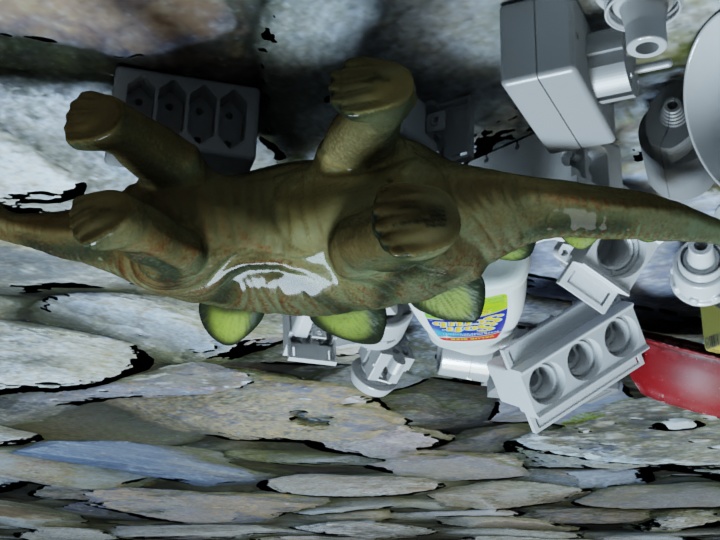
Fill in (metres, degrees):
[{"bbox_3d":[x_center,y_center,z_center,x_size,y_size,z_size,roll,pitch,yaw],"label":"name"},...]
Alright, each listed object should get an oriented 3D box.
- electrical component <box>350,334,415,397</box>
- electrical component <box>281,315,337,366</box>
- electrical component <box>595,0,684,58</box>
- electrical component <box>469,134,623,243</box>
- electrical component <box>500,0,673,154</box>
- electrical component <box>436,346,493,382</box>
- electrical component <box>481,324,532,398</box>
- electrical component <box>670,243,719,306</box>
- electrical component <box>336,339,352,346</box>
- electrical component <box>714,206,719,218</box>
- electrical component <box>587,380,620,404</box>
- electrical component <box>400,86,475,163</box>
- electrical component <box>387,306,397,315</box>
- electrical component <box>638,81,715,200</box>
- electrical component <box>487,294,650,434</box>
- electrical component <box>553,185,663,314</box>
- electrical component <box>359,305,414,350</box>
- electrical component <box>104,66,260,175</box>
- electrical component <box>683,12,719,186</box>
[{"bbox_3d":[0.020,0.089,1.039,0.048,0.066,0.055,11,124,-24],"label":"electrical component"},{"bbox_3d":[-0.039,0.038,0.911,0.042,0.081,0.063,8,135,-16],"label":"electrical component"},{"bbox_3d":[0.126,-0.125,0.479,0.048,0.062,0.048,1,159,0],"label":"electrical component"},{"bbox_3d":[0.119,-0.051,0.689,0.056,0.050,0.089,19,153,-38],"label":"electrical component"},{"bbox_3d":[0.121,-0.104,0.556,0.076,0.047,0.083,-9,157,25],"label":"electrical component"},{"bbox_3d":[0.099,0.077,1.024,0.047,0.055,0.055,6,159,-1],"label":"electrical component"},{"bbox_3d":[0.149,0.088,1.034,0.042,0.063,0.081,6,159,-13],"label":"electrical component"},{"bbox_3d":[0.258,-0.004,0.814,0.048,0.048,0.062,-5,151,16],"label":"electrical component"},{"bbox_3d":[-0.028,0.054,0.992,0.065,0.044,0.044,-15,154,25],"label":"electrical component"},{"bbox_3d":[0.308,-0.023,0.765,0.099,0.064,0.099,-8,169,-1],"label":"electrical component"},{"bbox_3d":[0.214,0.102,1.068,0.096,0.061,0.061,7,158,-15],"label":"electrical component"},{"bbox_3d":[0.025,-0.080,0.634,0.081,0.042,0.064,-13,153,31],"label":"electrical component"},{"bbox_3d":[0.000,0.000,0.832,0.056,0.050,0.089,-5,158,16],"label":"electrical component"},{"bbox_3d":[0.186,-0.077,0.628,0.043,0.043,0.081,-6,158,19],"label":"electrical component"},{"bbox_3d":[0.174,0.072,0.913,0.121,0.078,0.063,-28,-165,-20],"label":"electrical component"},{"bbox_3d":[0.170,-0.016,0.749,0.042,0.081,0.064,34,178,-14],"label":"electrical component"},{"bbox_3d":[0.018,0.035,0.919,0.055,0.055,0.047,6,155,-11],"label":"electrical component"},{"bbox_3d":[-0.109,-0.078,0.643,0.083,0.047,0.075,7,160,-15],"label":"electrical component"},{"bbox_3d":[0.214,-0.082,0.545,0.064,0.099,0.099,2,160,-18],"label":"electrical component"}]
